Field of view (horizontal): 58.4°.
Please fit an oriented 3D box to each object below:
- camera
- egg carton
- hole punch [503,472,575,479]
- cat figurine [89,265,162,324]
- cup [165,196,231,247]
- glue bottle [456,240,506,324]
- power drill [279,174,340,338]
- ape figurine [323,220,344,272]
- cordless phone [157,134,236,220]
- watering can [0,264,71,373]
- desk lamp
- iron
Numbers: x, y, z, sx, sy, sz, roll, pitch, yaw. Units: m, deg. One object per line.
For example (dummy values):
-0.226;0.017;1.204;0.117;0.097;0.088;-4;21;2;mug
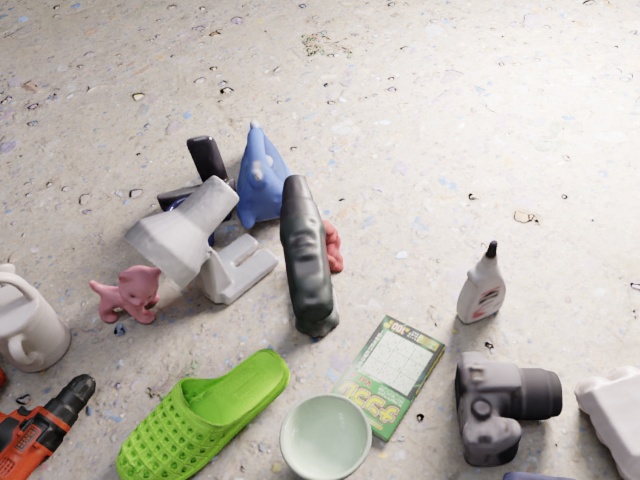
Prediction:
0.255;0.219;0.772;0.136;0.101;0.143;-1;50;6;camera
0.413;0.242;0.754;0.107;0.069;0.150;-16;50;-6;egg carton
0.256;0.337;0.680;0.101;0.091;0.109;10;52;15;hole punch
-0.317;0.081;0.946;0.127;0.118;0.067;-1;50;6;cat figurine
-0.212;-0.023;1.036;0.118;0.095;0.091;-16;50;-6;cup
0.248;0.059;0.860;0.078;0.173;0.037;-26;52;-14;glue bottle
-0.019;0.043;0.882;0.075;0.209;0.229;-10;50;-1;power drill
0.009;0.004;0.988;0.076;0.092;0.078;20;55;22;ape figurine
-0.238;-0.118;1.059;0.147;0.185;0.094;-15;50;-5;cordless phone
-0.481;0.113;0.890;0.172;0.194;0.101;32;61;29;watering can
-0.188;0.009;0.928;0.203;0.214;0.117;-40;56;-23;desk lamp
-0.116;-0.149;1.098;0.118;0.142;0.258;-11;50;-2;iron
